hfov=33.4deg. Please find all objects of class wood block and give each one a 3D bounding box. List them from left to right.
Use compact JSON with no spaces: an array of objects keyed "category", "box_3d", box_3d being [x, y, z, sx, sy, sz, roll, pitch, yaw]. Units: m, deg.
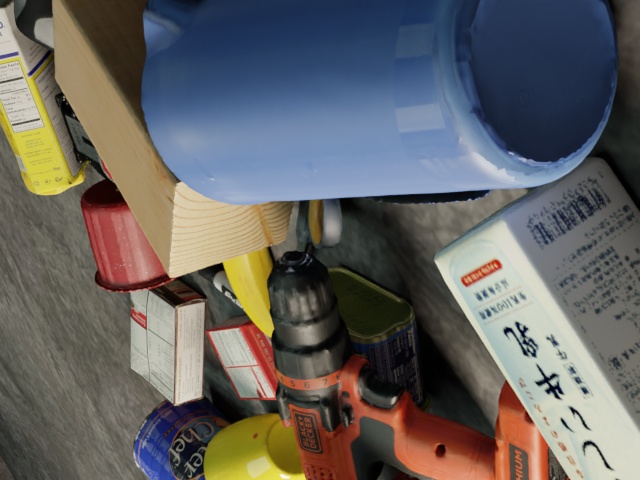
[{"category":"wood block","box_3d":[-0.103,-0.088,0.726,0.206,0.090,0.091,55,149,31]}]

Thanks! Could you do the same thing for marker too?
[{"category":"marker","box_3d":[-0.067,0.048,0.920,0.121,0.020,0.020,35,144,40]}]

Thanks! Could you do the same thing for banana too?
[{"category":"banana","box_3d":[-0.052,0.000,0.831,0.070,0.037,0.198,10,126,40]}]

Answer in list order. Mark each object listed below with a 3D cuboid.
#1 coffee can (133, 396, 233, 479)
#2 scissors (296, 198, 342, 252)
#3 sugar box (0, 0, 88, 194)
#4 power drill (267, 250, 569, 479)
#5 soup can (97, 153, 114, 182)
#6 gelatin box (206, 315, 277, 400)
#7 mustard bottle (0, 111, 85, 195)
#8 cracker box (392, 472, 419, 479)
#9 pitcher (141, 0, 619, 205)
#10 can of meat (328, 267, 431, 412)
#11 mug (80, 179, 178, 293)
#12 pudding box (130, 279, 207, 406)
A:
[{"category":"coffee can","box_3d":[-0.111,0.235,1.087,0.140,0.102,0.103,34,143,41]},{"category":"scissors","box_3d":[-0.005,0.001,0.739,0.202,0.016,0.096,94,166,-48]},{"category":"sugar box","box_3d":[-0.265,-0.142,0.989,0.093,0.048,0.176,-83,-22,-62]},{"category":"power drill","box_3d":[0.057,0.096,0.654,0.188,0.057,0.184,10,127,31]},{"category":"soup can","box_3d":[-0.128,-0.070,0.846,0.102,0.068,0.068,12,127,60]},{"category":"gelatin box","box_3d":[-0.060,0.104,0.953,0.089,0.030,0.073,-17,101,62]},{"category":"mustard bottle","box_3d":[-0.304,-0.143,1.089,0.096,0.058,0.191,20,134,57]},{"category":"cracker box","box_3d":[0.078,0.269,0.737,0.072,0.164,0.213,15,130,51]},{"category":"pitcher","box_3d":[0.029,-0.076,0.539,0.243,0.149,0.145,6,107,54]},{"category":"can of meat","box_3d":[0.026,0.076,0.751,0.102,0.057,0.084,27,137,46]},{"category":"mug","box_3d":[-0.155,-0.010,0.950,0.117,0.093,0.081,2,118,24]},{"category":"pudding box","box_3d":[-0.151,0.095,1.059,0.090,0.039,0.113,28,124,44]}]
